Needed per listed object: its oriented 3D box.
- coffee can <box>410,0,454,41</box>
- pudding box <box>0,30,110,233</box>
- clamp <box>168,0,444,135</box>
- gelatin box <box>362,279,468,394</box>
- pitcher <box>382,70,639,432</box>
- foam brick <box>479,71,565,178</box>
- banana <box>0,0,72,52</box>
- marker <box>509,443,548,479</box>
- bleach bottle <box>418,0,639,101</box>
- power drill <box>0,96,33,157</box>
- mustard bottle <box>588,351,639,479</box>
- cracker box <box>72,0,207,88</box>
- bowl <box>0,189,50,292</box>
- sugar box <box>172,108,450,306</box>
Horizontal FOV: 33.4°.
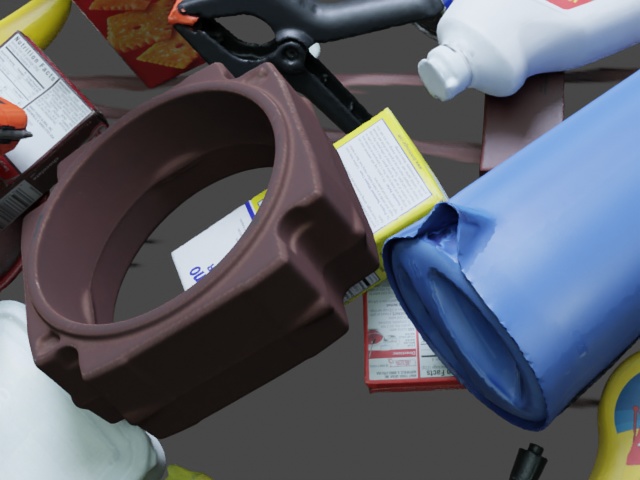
[{"bbox_3d":[0.106,-0.219,0.727,0.140,0.102,0.103,-40,70,-3],"label":"coffee can"},{"bbox_3d":[-0.211,-0.072,0.718,0.113,0.039,0.090,-42,71,-6],"label":"pudding box"},{"bbox_3d":[-0.008,-0.134,0.688,0.171,0.039,0.120,21,119,-13],"label":"clamp"},{"bbox_3d":[0.065,0.053,0.689,0.073,0.030,0.089,-4,72,8],"label":"gelatin box"},{"bbox_3d":[0.168,-0.006,0.618,0.242,0.149,0.145,-36,84,-14],"label":"pitcher"},{"bbox_3d":[0.134,-0.072,0.703,0.053,0.051,0.078,3,74,11],"label":"foam brick"},{"bbox_3d":[-0.252,-0.140,0.770,0.037,0.070,0.197,32,51,26],"label":"banana"},{"bbox_3d":[0.109,0.180,0.647,0.020,0.020,0.121,22,79,16],"label":"marker"},{"bbox_3d":[0.174,-0.155,0.678,0.250,0.068,0.103,-32,63,-17],"label":"bleach bottle"},{"bbox_3d":[-0.270,-0.020,0.675,0.185,0.057,0.188,27,105,20],"label":"power drill"},{"bbox_3d":[0.208,0.120,0.625,0.096,0.058,0.191,18,77,14],"label":"mustard bottle"},{"bbox_3d":[-0.148,-0.223,0.718,0.072,0.213,0.164,-24,70,3],"label":"cracker box"},{"bbox_3d":[-0.258,-0.015,0.759,0.162,0.055,0.162,-3,72,10],"label":"bowl"},{"bbox_3d":[-0.004,0.001,0.689,0.176,0.048,0.093,-34,48,9],"label":"sugar box"}]
